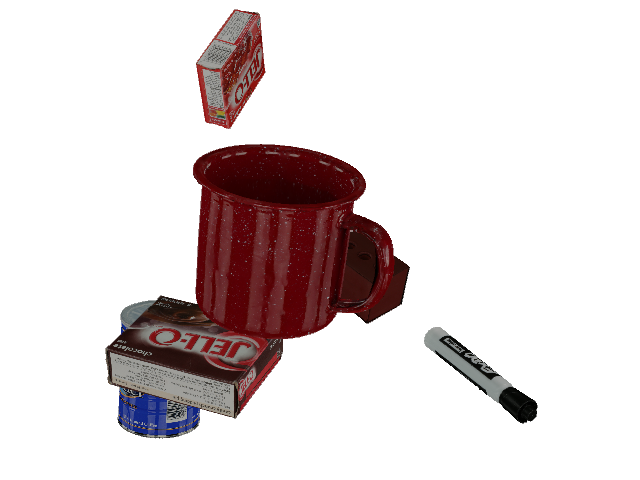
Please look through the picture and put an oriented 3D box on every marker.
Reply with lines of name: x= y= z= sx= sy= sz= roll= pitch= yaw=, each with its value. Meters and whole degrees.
marker: x=0.118 y=0.099 z=0.793 sx=0.020 sy=0.020 sz=0.121 roll=0 pitch=23 yaw=-32

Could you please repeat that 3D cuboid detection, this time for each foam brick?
foam brick: x=0.042 y=0.035 z=1.066 sx=0.052 sy=0.051 sz=0.078 roll=-26 pitch=48 yaw=-36

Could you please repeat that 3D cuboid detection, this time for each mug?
mug: x=-0.015 y=0.004 z=0.580 sx=0.117 sy=0.081 sz=0.093 roll=16 pitch=25 yaw=20

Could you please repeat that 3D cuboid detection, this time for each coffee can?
coffee can: x=-0.195 y=0.156 z=1.307 sx=0.103 sy=0.140 sz=0.103 roll=4 pitch=17 yaw=-2

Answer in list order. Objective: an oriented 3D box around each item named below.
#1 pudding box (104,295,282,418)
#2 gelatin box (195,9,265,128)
pudding box: x=-0.097 y=0.089 z=0.834 sx=0.114 sy=0.039 sz=0.090 roll=10 pitch=27 yaw=18
gelatin box: x=-0.082 y=-0.162 z=1.006 sx=0.030 sy=0.089 sz=0.073 roll=16 pitch=-39 yaw=15
